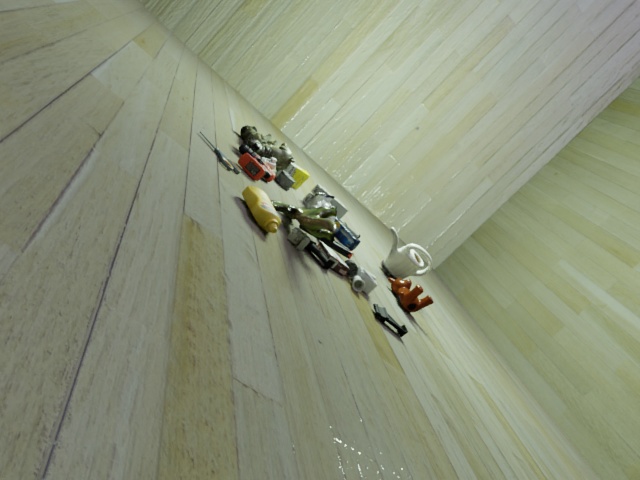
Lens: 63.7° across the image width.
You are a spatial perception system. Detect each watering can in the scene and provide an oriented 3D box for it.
[{"bbox_3d":[0.382,0.082,2.454,0.221,0.106,0.343,-37,-60,26],"label":"watering can"}]

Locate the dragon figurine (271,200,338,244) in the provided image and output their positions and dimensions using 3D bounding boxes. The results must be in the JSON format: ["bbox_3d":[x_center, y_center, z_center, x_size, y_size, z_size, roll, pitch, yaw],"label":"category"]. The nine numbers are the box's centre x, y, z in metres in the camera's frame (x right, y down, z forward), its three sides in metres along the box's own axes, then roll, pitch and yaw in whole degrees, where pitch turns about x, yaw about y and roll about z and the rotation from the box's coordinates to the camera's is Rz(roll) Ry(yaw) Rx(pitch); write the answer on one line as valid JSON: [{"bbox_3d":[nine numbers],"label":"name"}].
[{"bbox_3d":[-0.065,-0.075,1.646,0.243,0.122,0.411,14,2,-2],"label":"dragon figurine"}]

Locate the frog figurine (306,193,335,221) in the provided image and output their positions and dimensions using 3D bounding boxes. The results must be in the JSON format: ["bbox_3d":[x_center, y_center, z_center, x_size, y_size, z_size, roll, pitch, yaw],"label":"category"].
[{"bbox_3d":[0.007,-0.109,2.175,0.122,0.161,0.136,-9,-16,19],"label":"frog figurine"}]
